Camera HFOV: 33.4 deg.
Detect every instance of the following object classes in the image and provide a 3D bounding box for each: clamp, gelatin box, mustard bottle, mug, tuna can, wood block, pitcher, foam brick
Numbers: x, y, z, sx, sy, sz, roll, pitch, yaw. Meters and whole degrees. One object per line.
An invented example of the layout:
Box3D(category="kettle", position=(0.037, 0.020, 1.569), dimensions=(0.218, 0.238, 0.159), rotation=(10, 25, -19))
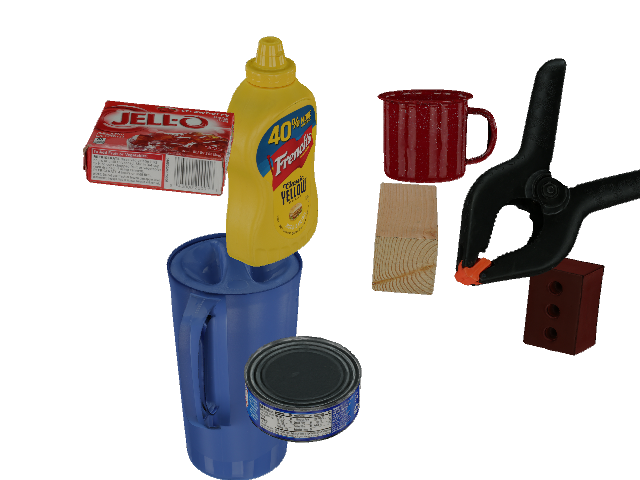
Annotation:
Box3D(category="clamp", position=(0.162, -0.029, 0.726), dimensions=(0.120, 0.171, 0.039), rotation=(34, -10, 7))
Box3D(category="gelatin box", position=(-0.104, -0.062, 0.697), dimensions=(0.089, 0.030, 0.073), rotation=(6, 30, -2))
Box3D(category="mustard bottle", position=(-0.041, -0.079, 0.903), dimensions=(0.058, 0.192, 0.096), rotation=(23, 38, 33))
Box3D(category="mug", position=(0.115, -0.103, 1.052), dimensions=(0.117, 0.081, 0.093), rotation=(2, 15, 10))
Box3D(category="tuna can", position=(-0.013, 0.108, 0.782), dimensions=(0.086, 0.034, 0.086), rotation=(0, 31, 0))
Box3D(category="wood block", position=(0.129, -0.007, 1.609), dimensions=(0.091, 0.090, 0.206), rotation=(4, 25, 3))
Box3D(category="pitcher", position=(-0.091, 0.127, 1.090), dimensions=(0.149, 0.243, 0.145), rotation=(-11, 29, -24))
Box3D(category="foam brick", position=(0.223, 0.059, 0.978), dimensions=(0.053, 0.078, 0.051), rotation=(12, 17, 34))
